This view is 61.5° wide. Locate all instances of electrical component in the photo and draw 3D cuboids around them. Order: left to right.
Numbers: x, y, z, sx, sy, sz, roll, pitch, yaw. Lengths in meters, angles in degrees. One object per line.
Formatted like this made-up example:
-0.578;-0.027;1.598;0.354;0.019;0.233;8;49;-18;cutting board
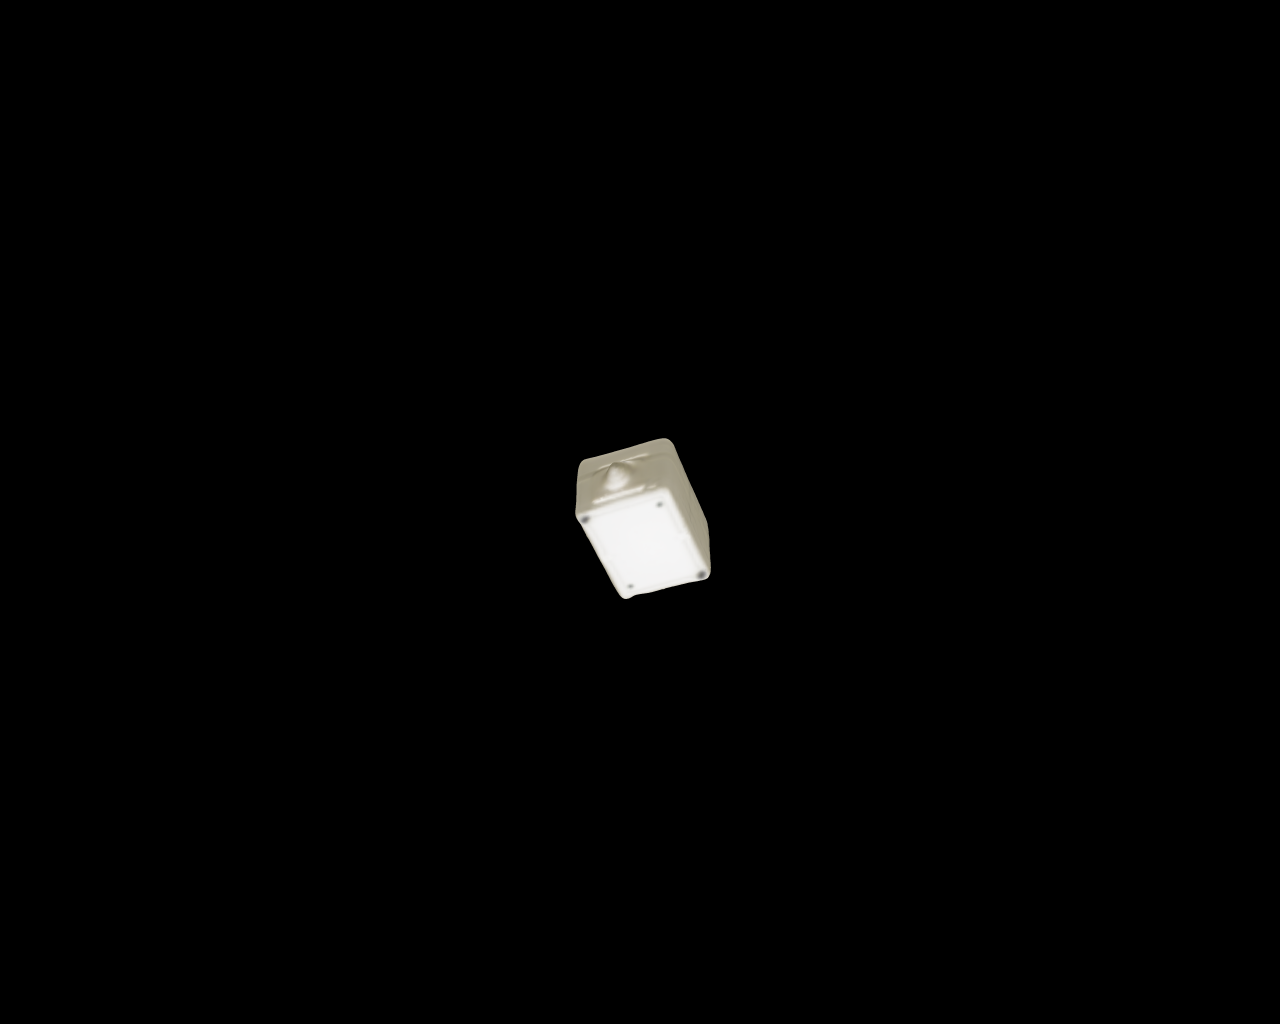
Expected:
0.001;-0.003;0.650;0.062;0.096;0.061;-16;39;13;electrical component
